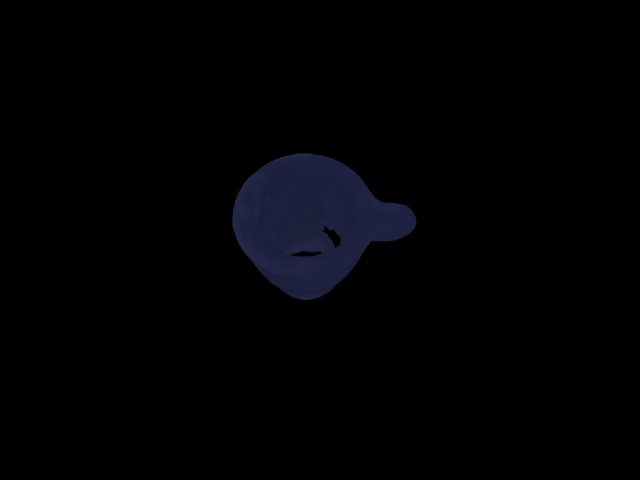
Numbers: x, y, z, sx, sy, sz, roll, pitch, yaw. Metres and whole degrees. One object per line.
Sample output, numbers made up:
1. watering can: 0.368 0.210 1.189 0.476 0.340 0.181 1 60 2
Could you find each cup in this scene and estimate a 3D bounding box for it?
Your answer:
1. cup: 0.004 0.001 0.400 0.117 0.095 0.091 0 61 0
